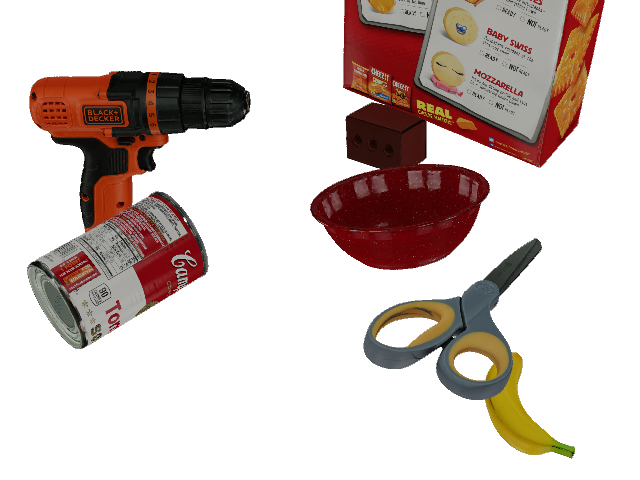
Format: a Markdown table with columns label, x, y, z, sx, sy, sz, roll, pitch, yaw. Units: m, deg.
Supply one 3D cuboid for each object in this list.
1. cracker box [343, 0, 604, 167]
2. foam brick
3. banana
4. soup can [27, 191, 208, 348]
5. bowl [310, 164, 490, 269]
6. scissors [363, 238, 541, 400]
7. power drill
| label | x | y | z | sx | sy | sz | roll | pitch | yaw |
| --- | --- | --- | --- | --- | --- | --- | --- | --- | --- |
| cracker box | 0.100 | -0.173 | 0.697 | 0.164 | 0.214 | 0.072 | 26 | 49 | 25 |
| foam brick | 0.073 | -0.114 | 1.185 | 0.078 | 0.053 | 0.051 | 20 | 38 | 35 |
| banana | 0.216 | 0.182 | 1.187 | 0.069 | 0.037 | 0.198 | 11 | 25 | -14 |
| soup can | -0.136 | 0.019 | 0.721 | 0.102 | 0.068 | 0.069 | -32 | 16 | -27 |
| bowl | 0.074 | -0.017 | 0.964 | 0.162 | 0.055 | 0.162 | -9 | 22 | 3 |
| scissors | 0.113 | 0.047 | 0.676 | 0.201 | 0.016 | 0.096 | -19 | 42 | -39 |
| power drill | -0.149 | -0.057 | 0.927 | 0.184 | 0.188 | 0.057 | 1 | 29 | 4 |
